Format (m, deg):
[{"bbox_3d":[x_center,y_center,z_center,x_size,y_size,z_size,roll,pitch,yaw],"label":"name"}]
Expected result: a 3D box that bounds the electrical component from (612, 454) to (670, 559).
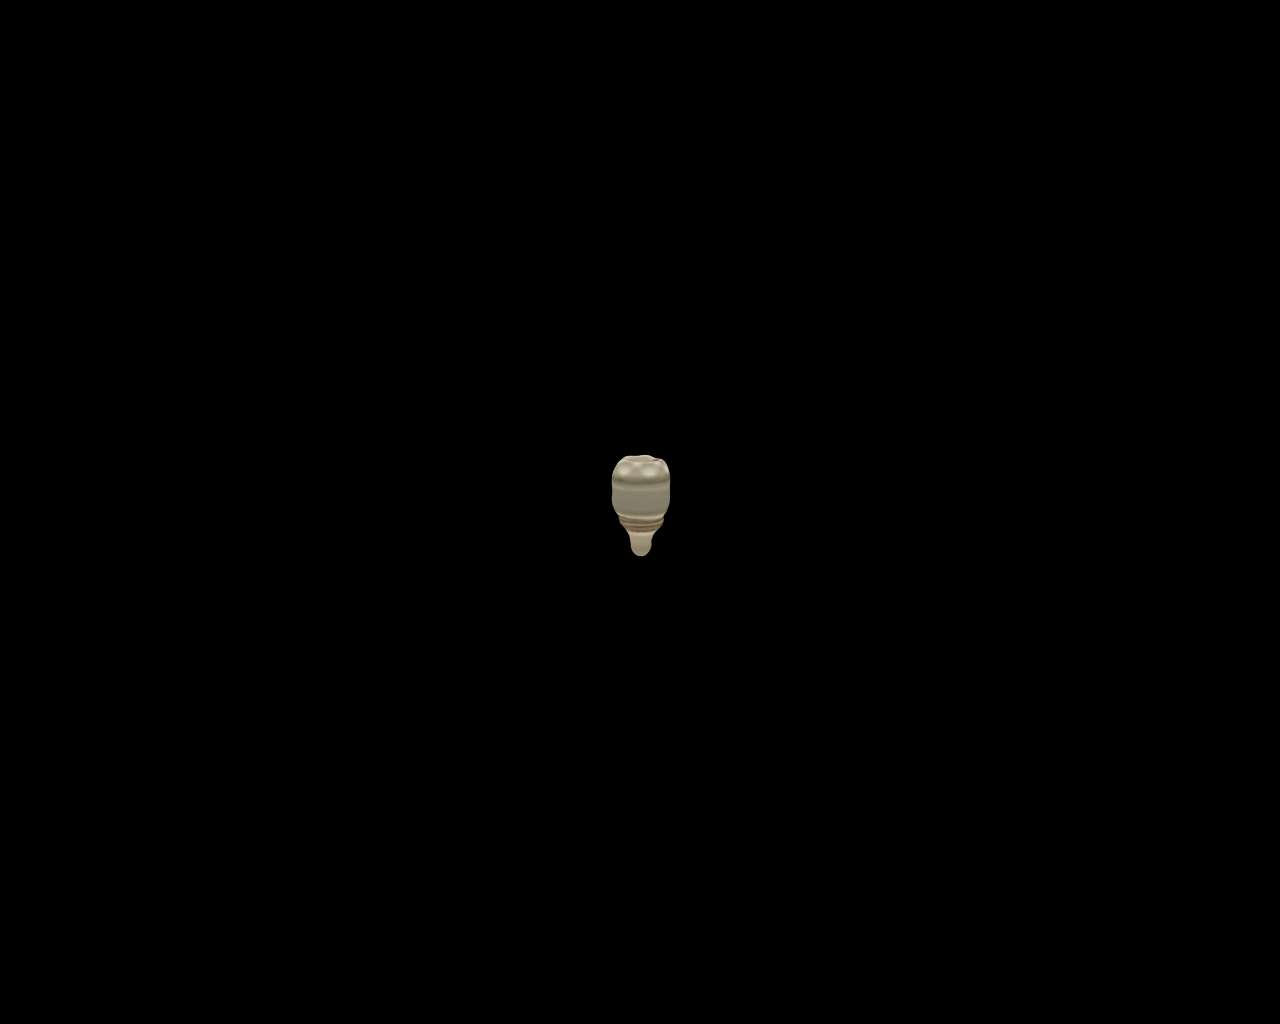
[{"bbox_3d":[0.001,-0.003,0.650,0.035,0.061,0.035,0,14,0],"label":"electrical component"}]
